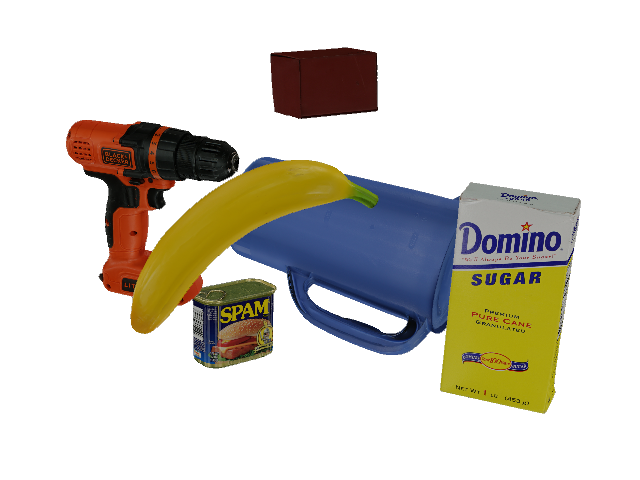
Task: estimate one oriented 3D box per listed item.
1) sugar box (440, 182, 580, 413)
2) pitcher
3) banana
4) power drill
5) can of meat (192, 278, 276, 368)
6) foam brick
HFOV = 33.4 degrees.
[{"bbox_3d":[0.153,0.047,0.871,0.093,0.176,0.048,9,24,18],"label":"sugar box"},{"bbox_3d":[0.028,0.005,1.071,0.243,0.145,0.149,17,23,21],"label":"pitcher"},{"bbox_3d":[-0.060,-0.004,0.737,0.198,0.069,0.037,-28,17,7],"label":"banana"},{"bbox_3d":[-0.164,-0.029,1.085,0.185,0.188,0.057,11,29,21],"label":"power drill"},{"bbox_3d":[-0.103,0.098,1.263,0.101,0.084,0.058,-10,19,-37],"label":"can of meat"},{"bbox_3d":[0.004,-0.135,0.909,0.078,0.051,0.053,-9,18,-27],"label":"foam brick"}]
